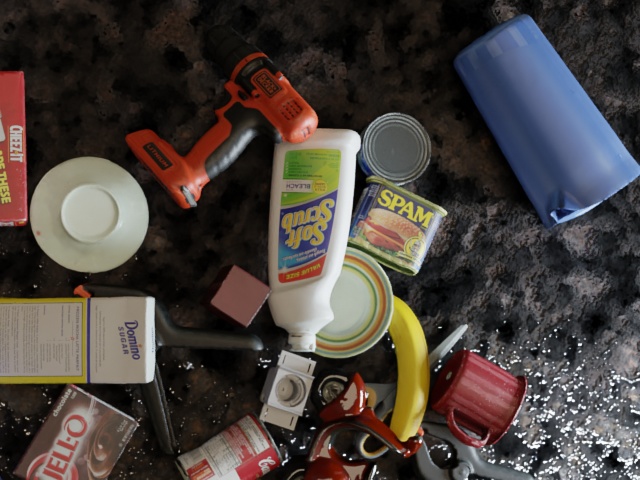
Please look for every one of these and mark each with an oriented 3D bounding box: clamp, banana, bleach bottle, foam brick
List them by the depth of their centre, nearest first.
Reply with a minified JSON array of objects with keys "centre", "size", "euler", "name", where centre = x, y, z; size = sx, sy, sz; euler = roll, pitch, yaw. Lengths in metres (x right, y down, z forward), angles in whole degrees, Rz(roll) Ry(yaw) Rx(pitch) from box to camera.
[{"centre":[-0.190,0.127,1.179],"size":[0.210,0.036,0.164],"euler":[32,91,1],"name":"clamp"},{"centre":[-0.096,0.064,1.196],"size":[0.051,0.078,0.053],"euler":[35,78,-10],"name":"foam brick"},{"centre":[-0.008,0.001,1.217],"size":[0.102,0.068,0.251],"euler":[1,81,5],"name":"bleach bottle"},{"centre":[0.094,0.144,1.245],"size":[0.070,0.037,0.198],"euler":[-16,75,14],"name":"banana"},{"centre":[0.160,0.284,1.259],"size":[0.171,0.039,0.120],"euler":[37,72,-3],"name":"clamp"}]

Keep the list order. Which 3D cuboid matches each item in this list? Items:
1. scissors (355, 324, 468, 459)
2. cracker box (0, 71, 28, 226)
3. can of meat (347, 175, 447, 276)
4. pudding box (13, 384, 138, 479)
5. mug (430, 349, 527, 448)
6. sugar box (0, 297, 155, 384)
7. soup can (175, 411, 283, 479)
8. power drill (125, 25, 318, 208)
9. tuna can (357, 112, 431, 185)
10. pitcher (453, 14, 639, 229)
[{"centre":[0.089,0.161,1.264],"size":[0.096,0.016,0.201],"euler":[33,77,-8],"name":"scissors"},{"centre":[-0.422,-0.095,1.134],"size":[0.213,0.072,0.164],"euler":[-1,86,-15],"name":"cracker box"},{"centre":[0.085,-0.016,1.260],"size":[0.102,0.057,0.084],"euler":[26,82,-10],"name":"can of meat"},{"centre":[-0.265,0.225,1.159],"size":[0.090,0.039,0.113],"euler":[31,78,-9],"name":"pudding box"},{"centre":[0.179,0.188,1.241],"size":[0.081,0.093,0.117],"euler":[30,48,-5],"name":"mug"},{"centre":[-0.266,0.107,1.143],"size":[0.176,0.048,0.093],"euler":[0,87,2],"name":"sugar box"},{"centre":[-0.101,0.245,1.183],"size":[0.102,0.069,0.068],"euler":[-30,92,-14],"name":"soup can"},{"centre":[-0.122,-0.140,1.200],"size":[0.187,0.057,0.184],"euler":[-39,65,-6],"name":"power drill"},{"centre":[0.087,-0.108,1.279],"size":[0.086,0.034,0.086],"euler":[1,85,-14],"name":"tuna can"},{"centre":[0.273,-0.148,1.290],"size":[0.145,0.149,0.243],"euler":[-32,90,1],"name":"pitcher"}]
